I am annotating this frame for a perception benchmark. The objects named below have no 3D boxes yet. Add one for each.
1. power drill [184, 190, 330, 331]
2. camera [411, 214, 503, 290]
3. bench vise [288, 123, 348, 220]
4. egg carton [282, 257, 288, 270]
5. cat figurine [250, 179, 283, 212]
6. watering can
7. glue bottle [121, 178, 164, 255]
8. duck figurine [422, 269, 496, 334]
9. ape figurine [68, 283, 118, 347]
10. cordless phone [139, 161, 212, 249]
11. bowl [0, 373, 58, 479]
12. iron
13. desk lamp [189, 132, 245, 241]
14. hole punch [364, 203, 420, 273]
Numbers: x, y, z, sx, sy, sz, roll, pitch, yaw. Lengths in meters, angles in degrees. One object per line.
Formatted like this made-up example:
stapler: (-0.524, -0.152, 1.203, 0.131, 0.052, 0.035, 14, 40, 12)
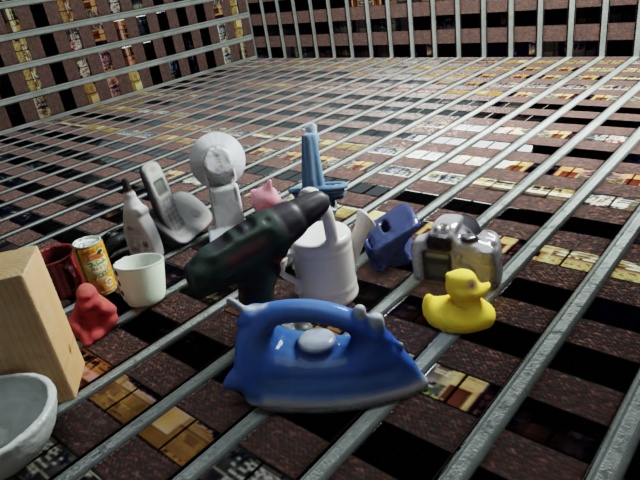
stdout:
power drill: (-0.073, 0.054, 0.828, 0.230, 0.209, 0.075, -23, 29, -26)
camera: (0.238, 0.003, 0.956, 0.142, 0.101, 0.137, 7, 30, 29)
bench vise: (0.000, -0.106, 1.112, 0.121, 0.220, 0.207, -12, 26, -6)
egg carton: (-0.132, 0.028, 1.056, 0.150, 0.069, 0.107, -9, 26, -1)
cat figurine: (-0.100, -0.063, 1.174, 0.067, 0.118, 0.127, -17, 27, -15)
watering can: (0.007, 0.003, 0.922, 0.100, 0.194, 0.173, 14, 34, 39)
glue bottle: (-0.368, -0.043, 1.154, 0.078, 0.173, 0.037, 6, 30, 28)
duck figurine: (0.199, 0.082, 0.827, 0.104, 0.086, 0.077, 1, 28, 18)
ape figurine: (-0.373, 0.114, 0.932, 0.078, 0.092, 0.076, -12, 26, -5)
cordless phone: (-0.310, -0.089, 1.213, 0.094, 0.185, 0.148, 2, 28, 20)
bowl: (-0.398, 0.243, 0.700, 0.167, 0.075, 0.167, -7, 26, 4)
iron: (0.003, 0.130, 0.727, 0.258, 0.142, 0.118, -3, 27, 12)
desk lamp: (-0.197, -0.106, 1.182, 0.118, 0.214, 0.203, -13, 27, -9)
hole punch: (0.126, -0.007, 1.022, 0.101, 0.091, 0.108, -11, 26, -3)
